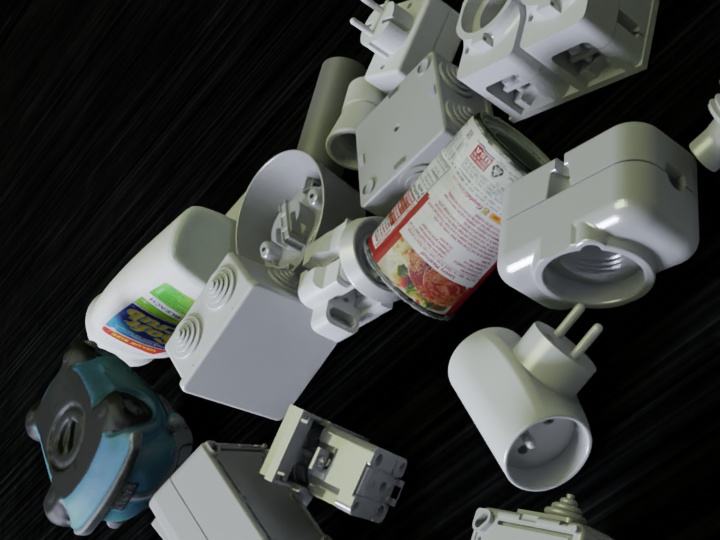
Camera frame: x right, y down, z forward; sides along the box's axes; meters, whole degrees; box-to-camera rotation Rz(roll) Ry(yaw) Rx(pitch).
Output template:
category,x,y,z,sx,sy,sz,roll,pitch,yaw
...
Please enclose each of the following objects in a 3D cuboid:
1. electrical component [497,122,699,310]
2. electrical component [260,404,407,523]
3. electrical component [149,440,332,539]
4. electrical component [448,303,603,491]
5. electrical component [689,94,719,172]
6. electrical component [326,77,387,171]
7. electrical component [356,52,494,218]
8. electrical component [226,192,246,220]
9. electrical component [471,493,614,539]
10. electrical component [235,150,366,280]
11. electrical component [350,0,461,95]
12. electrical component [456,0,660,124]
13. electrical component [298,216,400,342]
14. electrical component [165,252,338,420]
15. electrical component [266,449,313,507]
category,x,y,z,sx,sy,sz,roll,pitch,yaw
electrical component,0.115,-0.021,0.524,0.095,0.054,0.059,-29,42,45
electrical component,-0.012,0.108,0.595,0.064,0.081,0.042,18,81,32
electrical component,-0.065,0.151,0.605,0.061,0.062,0.096,-47,62,14
electrical component,0.086,0.052,0.515,0.079,0.044,0.077,-53,29,14
electrical component,0.176,-0.071,0.480,0.062,0.043,0.043,-46,32,29
electrical component,0.002,-0.112,0.804,0.044,0.044,0.065,-30,36,44
electrical component,0.041,-0.083,0.708,0.100,0.048,0.099,-42,35,33
electrical component,-0.072,-0.054,0.868,0.081,0.043,0.043,-45,32,27
electrical component,0.078,0.139,0.431,0.062,0.061,0.096,-7,59,56
electrical component,-0.044,-0.031,0.780,0.099,0.064,0.099,-39,36,35
electrical component,0.027,-0.168,0.776,0.047,0.077,0.065,5,69,60
electrical component,0.127,-0.196,0.654,0.105,0.060,0.186,-17,51,52
electrical component,0.000,0.000,0.689,0.057,0.058,0.078,-32,40,46
electrical component,-0.071,0.044,0.722,0.099,0.100,0.048,-55,42,12
electrical component,-0.059,0.145,0.667,0.055,0.045,0.045,-54,29,10
